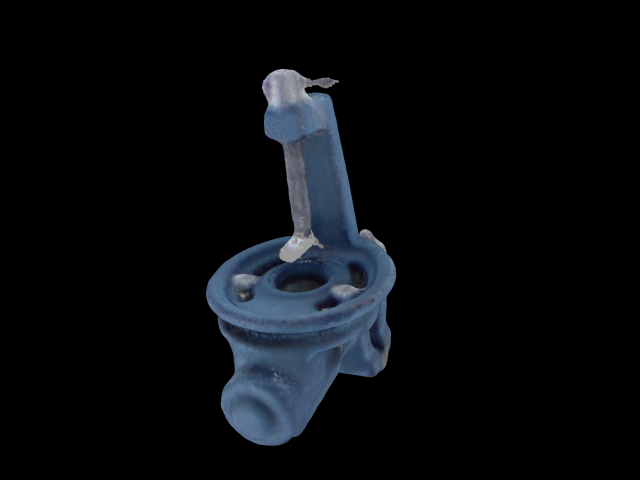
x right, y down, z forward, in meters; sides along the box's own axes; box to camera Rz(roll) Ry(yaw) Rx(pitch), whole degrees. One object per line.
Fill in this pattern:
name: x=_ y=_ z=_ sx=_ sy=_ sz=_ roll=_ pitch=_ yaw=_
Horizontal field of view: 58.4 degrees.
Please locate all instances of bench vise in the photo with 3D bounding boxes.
bench vise: x=-0.008 y=0.001 z=0.401 sx=0.121 sy=0.220 sz=0.207 roll=1 pitch=9 yaw=6
